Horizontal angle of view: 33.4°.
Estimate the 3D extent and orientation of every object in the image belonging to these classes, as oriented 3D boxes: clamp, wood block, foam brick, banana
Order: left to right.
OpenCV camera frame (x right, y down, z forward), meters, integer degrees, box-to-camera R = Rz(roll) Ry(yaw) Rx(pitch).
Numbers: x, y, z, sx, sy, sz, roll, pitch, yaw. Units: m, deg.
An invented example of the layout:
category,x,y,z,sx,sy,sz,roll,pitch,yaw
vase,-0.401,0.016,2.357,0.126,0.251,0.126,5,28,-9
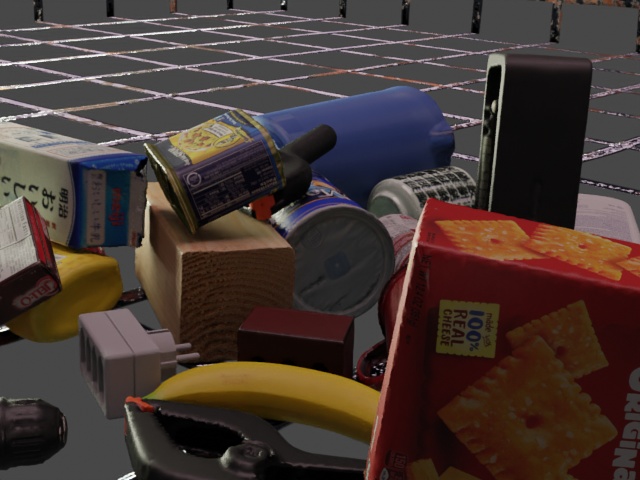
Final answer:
category,x,y,z,sx,sy,sz,roll,pitch,yaw
wood block,-0.094,0.019,0.892,0.090,0.091,0.206,-3,18,-18
clamp,-0.042,0.140,0.601,0.210,0.036,0.164,16,21,28
clamp,-0.055,-0.060,0.928,0.120,0.039,0.171,-11,19,15
banana,-0.023,0.111,0.706,0.198,0.037,0.069,3,33,8
foam brick,-0.017,0.083,0.761,0.078,0.053,0.051,5,18,11

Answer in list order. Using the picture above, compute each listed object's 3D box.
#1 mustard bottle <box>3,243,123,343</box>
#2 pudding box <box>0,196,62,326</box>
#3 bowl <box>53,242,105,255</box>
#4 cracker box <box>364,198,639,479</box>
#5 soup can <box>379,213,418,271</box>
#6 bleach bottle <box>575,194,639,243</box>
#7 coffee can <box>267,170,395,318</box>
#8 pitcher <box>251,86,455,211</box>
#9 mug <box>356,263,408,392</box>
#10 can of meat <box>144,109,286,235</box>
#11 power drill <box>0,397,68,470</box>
category,x,y,z,sx,sy,sz,roll,pitch,yaw
mustard bottle,-0.262,0.029,0.894,0.192,0.058,0.096,14,35,35
pudding box,-0.258,0.028,0.815,0.113,0.039,0.090,-28,42,-1
bowl,-0.288,-0.008,1.021,0.162,0.055,0.162,2,17,-1
cracker box,0.139,0.084,0.540,0.214,0.164,0.072,13,25,7
soup can,0.082,0.020,0.946,0.068,0.068,0.102,-4,18,-18
bleach bottle,0.243,0.025,0.963,0.102,0.068,0.250,4,20,10
coffee can,-0.006,0.001,0.939,0.102,0.103,0.140,-4,18,-17
pitcher,0.011,-0.086,1.128,0.242,0.149,0.145,-14,54,-45
mug,0.078,0.073,0.765,0.117,0.093,0.081,-27,19,12
can of meat,-0.082,-0.057,0.831,0.084,0.057,0.102,-26,28,-11
power drill,-0.254,0.095,0.687,0.184,0.057,0.188,-1,18,-10
